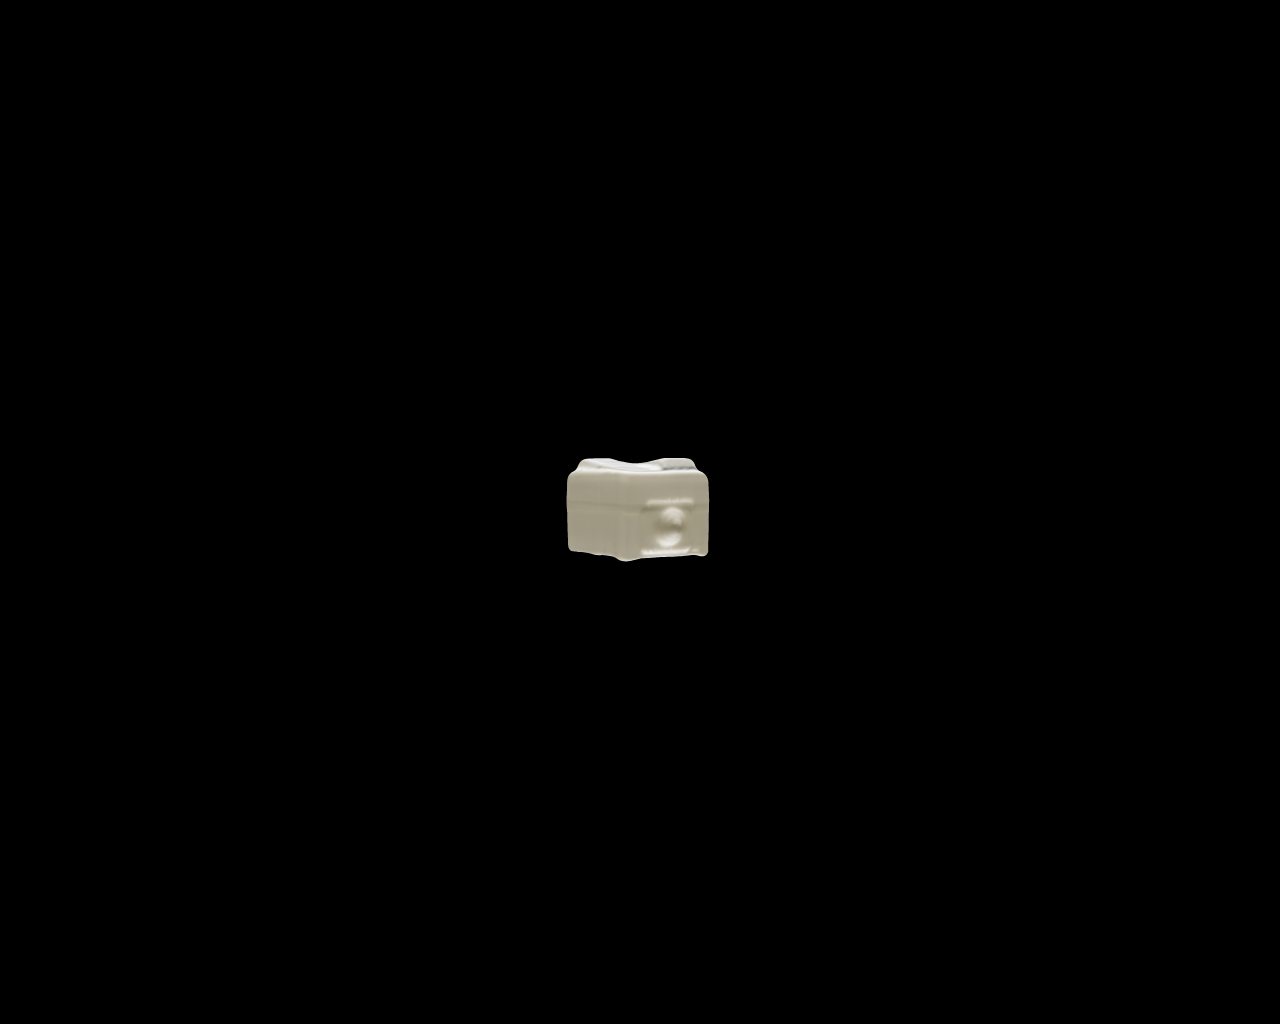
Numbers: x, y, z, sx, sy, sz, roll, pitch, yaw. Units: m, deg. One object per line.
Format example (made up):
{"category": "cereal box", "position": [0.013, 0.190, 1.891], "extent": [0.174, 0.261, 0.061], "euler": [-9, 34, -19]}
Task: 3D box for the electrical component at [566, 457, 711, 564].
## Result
{"category": "electrical component", "position": [0.001, -0.003, 0.650], "extent": [0.062, 0.061, 0.096], "euler": [-1, 3, -28]}
